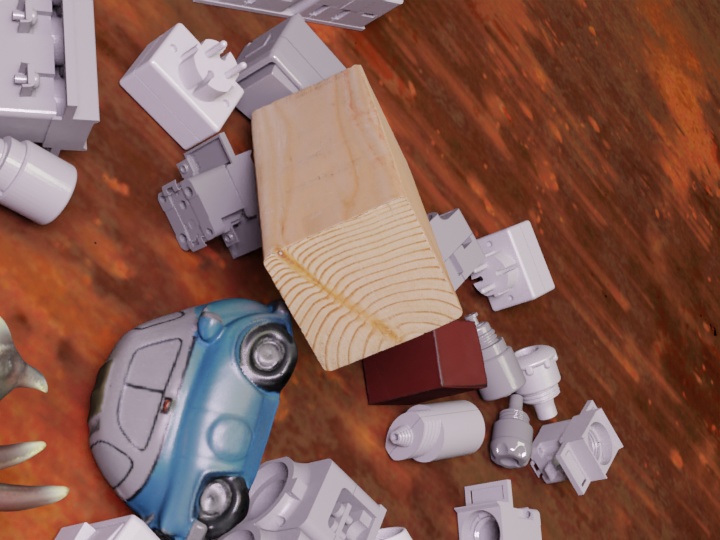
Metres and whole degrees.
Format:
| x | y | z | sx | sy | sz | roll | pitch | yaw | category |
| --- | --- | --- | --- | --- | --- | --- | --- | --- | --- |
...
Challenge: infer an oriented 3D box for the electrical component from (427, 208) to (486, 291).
| x | y | z | sx | sy | sz | roll | pitch | yaw | category |
| --- | --- | --- | --- | --- | --- | --- | --- | --- | --- |
| 0.052 | -0.009 | 0.864 | 0.089 | 0.050 | 0.055 | -43 | 106 | -47 | electrical component |

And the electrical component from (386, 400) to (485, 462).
| x | y | z | sx | sy | sz | roll | pitch | yaw | category |
| --- | --- | --- | --- | --- | --- | --- | --- | --- | --- |
| 0.053 | 0.123 | 0.815 | 0.081 | 0.043 | 0.043 | 1 | 73 | -47 | electrical component |

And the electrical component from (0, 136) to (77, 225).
| x | y | z | sx | sy | sz | roll | pitch | yaw | category |
| --- | --- | --- | --- | --- | --- | --- | --- | --- | --- |
| -0.200 | -0.057 | 0.618 | 0.078 | 0.040 | 0.040 | 32 | 53 | -35 | electrical component |

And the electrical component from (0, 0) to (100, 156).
| x | y | z | sx | sy | sz | roll | pitch | yaw | category |
| --- | --- | --- | --- | --- | --- | --- | --- | --- | --- |
| -0.194 | -0.137 | 0.640 | 0.063 | 0.079 | 0.121 | 0 | 72 | -24 | electrical component |

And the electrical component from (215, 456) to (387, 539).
| x | y | z | sx | sy | sz | roll | pitch | yaw | category |
| --- | --- | --- | --- | --- | --- | --- | --- | --- | --- |
| -0.058 | 0.189 | 0.631 | 0.061 | 0.089 | 0.150 | 48 | 45 | -23 | electrical component |

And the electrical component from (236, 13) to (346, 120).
| x | y | z | sx | sy | sz | roll | pitch | yaw | category |
| --- | --- | --- | --- | --- | --- | --- | --- | --- | --- |
| -0.046 | -0.128 | 0.799 | 0.096 | 0.062 | 0.061 | 45 | 46 | -25 | electrical component |

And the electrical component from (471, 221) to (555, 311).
| x | y | z | sx | sy | sz | roll | pitch | yaw | category |
| --- | --- | --- | --- | --- | --- | --- | --- | --- | --- |
| 0.123 | 0.001 | 0.938 | 0.077 | 0.047 | 0.065 | -21 | 90 | -49 | electrical component |

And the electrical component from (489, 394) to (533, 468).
| x | y | z | sx | sy | sz | roll | pitch | yaw | category |
| --- | --- | --- | --- | --- | --- | --- | --- | --- | --- |
| 0.128 | 0.133 | 0.899 | 0.035 | 0.035 | 0.061 | 38 | 47 | -31 | electrical component |

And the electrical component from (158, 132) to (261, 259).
| x | y | z | sx | sy | sz | roll | pitch | yaw | category |
| --- | --- | --- | --- | --- | --- | --- | --- | --- | --- |
| -0.097 | -0.045 | 0.725 | 0.064 | 0.042 | 0.081 | -31 | 97 | -46 | electrical component |

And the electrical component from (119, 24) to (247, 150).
| x | y | z | sx | sy | sz | roll | pitch | yaw | category |
| --- | --- | --- | --- | --- | --- | --- | --- | --- | --- |
| -0.108 | -0.130 | 0.721 | 0.065 | 0.077 | 0.047 | 46 | 46 | -24 | electrical component |

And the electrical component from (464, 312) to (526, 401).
| x | y | z | sx | sy | sz | roll | pitch | yaw | category |
| --- | --- | --- | --- | --- | --- | --- | --- | --- | --- |
| 0.108 | 0.073 | 0.898 | 0.040 | 0.040 | 0.078 | -29 | 96 | -49 | electrical component |

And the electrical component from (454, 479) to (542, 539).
| x | y | z | sx | sy | sz | roll | pitch | yaw | category |
| --- | --- | --- | --- | --- | --- | --- | --- | --- | --- |
| 0.111 | 0.209 | 0.844 | 0.064 | 0.042 | 0.081 | 19 | 61 | -46 | electrical component |

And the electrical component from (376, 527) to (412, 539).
| x | y | z | sx | sy | sz | roll | pitch | yaw | category |
| --- | --- | --- | --- | --- | --- | --- | --- | --- | --- |
| 0.013 | 0.208 | 0.726 | 0.078 | 0.058 | 0.057 | -8 | 83 | -49 | electrical component |

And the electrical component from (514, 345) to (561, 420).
| x | y | z | sx | sy | sz | roll | pitch | yaw | category |
| --- | --- | --- | --- | --- | --- | --- | --- | --- | --- |
| 0.154 | 0.099 | 0.935 | 0.048 | 0.048 | 0.062 | -29 | 103 | -49 | electrical component |

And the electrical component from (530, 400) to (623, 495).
| x | y | z | sx | sy | sz | roll | pitch | yaw | category |
| --- | --- | --- | --- | --- | --- | --- | --- | --- | --- |
| 0.184 | 0.154 | 0.928 | 0.081 | 0.064 | 0.042 | -44 | 108 | -47 | electrical component |

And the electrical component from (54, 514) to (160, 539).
| x | y | z | sx | sy | sz | roll | pitch | yaw | category |
| --- | --- | --- | --- | --- | --- | --- | --- | --- | --- |
| -0.145 | 0.180 | 0.562 | 0.061 | 0.062 | 0.096 | 53 | 43 | -18 | electrical component |

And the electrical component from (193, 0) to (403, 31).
| x | y | z | sx | sy | sz | roll | pitch | yaw | category |
| --- | --- | --- | --- | --- | --- | --- | --- | --- | --- |
| -0.052 | -0.260 | 0.849 | 0.186 | 0.060 | 0.105 | -4 | 77 | -48 | electrical component |
